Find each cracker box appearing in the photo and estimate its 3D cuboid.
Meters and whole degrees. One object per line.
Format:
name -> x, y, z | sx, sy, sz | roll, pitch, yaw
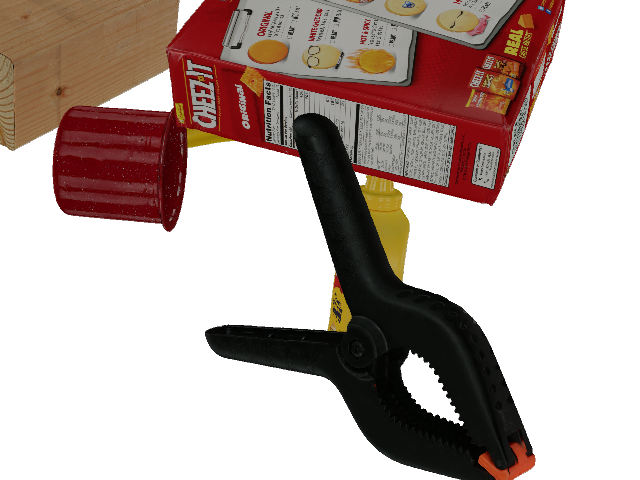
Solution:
cracker box -> 0.034, -0.118, 0.686 | 0.214, 0.072, 0.164 | 15, 46, 14

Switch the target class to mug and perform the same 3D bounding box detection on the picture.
mug -> -0.146, -0.058, 0.796 | 0.081, 0.093, 0.117 | 5, 9, 3

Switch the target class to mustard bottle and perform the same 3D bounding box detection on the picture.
mustard bottle -> 0.042, 0.029, 0.927 | 0.058, 0.192, 0.096 | 3, 18, -12

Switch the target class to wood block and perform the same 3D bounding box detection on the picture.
wood block -> -0.227, -0.173, 0.949 | 0.090, 0.091, 0.205 | 29, 41, 20

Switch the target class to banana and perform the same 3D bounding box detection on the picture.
banana -> -0.093, -0.131, 1.301 | 0.198, 0.037, 0.069 | 7, 41, 15

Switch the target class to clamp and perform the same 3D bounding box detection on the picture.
clamp -> 0.029, 0.042, 0.557 | 0.210, 0.165, 0.036 | 35, 32, 31
